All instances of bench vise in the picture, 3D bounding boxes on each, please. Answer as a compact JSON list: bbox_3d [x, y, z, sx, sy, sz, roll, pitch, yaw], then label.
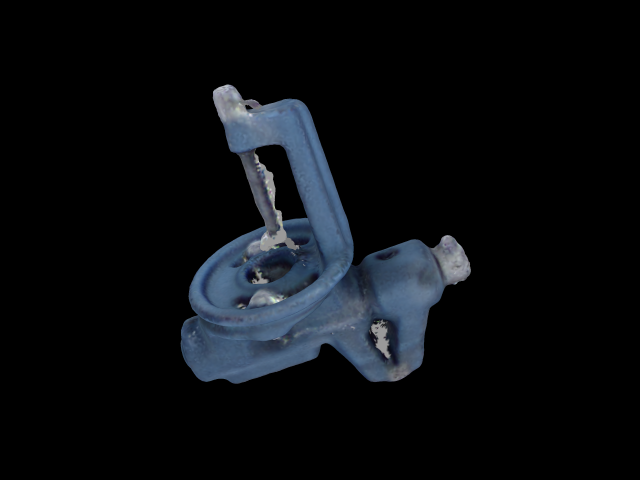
[{"bbox_3d":[-0.001,-0.004,0.410,0.208,0.220,0.121,-13,30,-23],"label":"bench vise"}]
